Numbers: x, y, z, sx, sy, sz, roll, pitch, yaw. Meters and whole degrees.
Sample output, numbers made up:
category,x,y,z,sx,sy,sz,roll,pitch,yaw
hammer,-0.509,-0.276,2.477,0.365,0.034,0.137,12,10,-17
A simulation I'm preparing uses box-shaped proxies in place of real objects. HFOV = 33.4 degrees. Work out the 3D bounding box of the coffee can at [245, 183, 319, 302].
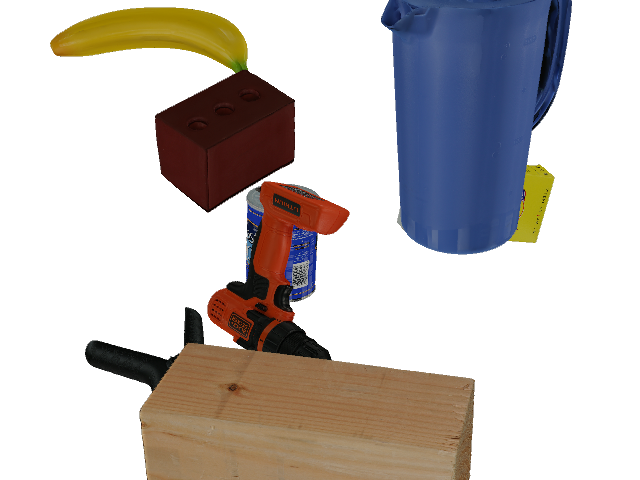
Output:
category,x,y,z,sx,sy,sz,roll,pitch,yaw
coffee can,-0.054,0.003,1.509,0.103,0.140,0.103,2,24,-1

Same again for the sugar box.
category,x,y,z,sx,sy,sz,roll,pitch,yaw
sugar box,0.189,-0.050,1.298,0.176,0.093,0.048,2,24,-20

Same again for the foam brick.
category,x,y,z,sx,sy,sz,roll,pitch,yaw
foam brick,-0.062,-0.066,0.698,0.078,0.051,0.053,-34,54,-31

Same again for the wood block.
category,x,y,z,sx,sy,sz,roll,pitch,yaw
wood block,-0.006,0.139,0.720,0.206,0.090,0.090,6,28,15

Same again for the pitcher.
category,x,y,z,sx,sy,sz,roll,pitch,yaw
pitcher,0.135,-0.117,0.932,0.149,0.243,0.145,6,33,12

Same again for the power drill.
category,x,y,z,sx,sy,sz,roll,pitch,yaw
power drill,-0.035,0.042,1.159,0.185,0.188,0.057,27,11,38

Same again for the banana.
category,x,y,z,sx,sy,sz,roll,pitch,yaw
banana,-0.146,-0.184,0.965,0.198,0.037,0.069,10,46,16

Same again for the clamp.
category,x,y,z,sx,sy,sz,roll,pitch,yaw
clamp,-0.120,0.115,0.977,0.172,0.039,0.120,29,45,34
